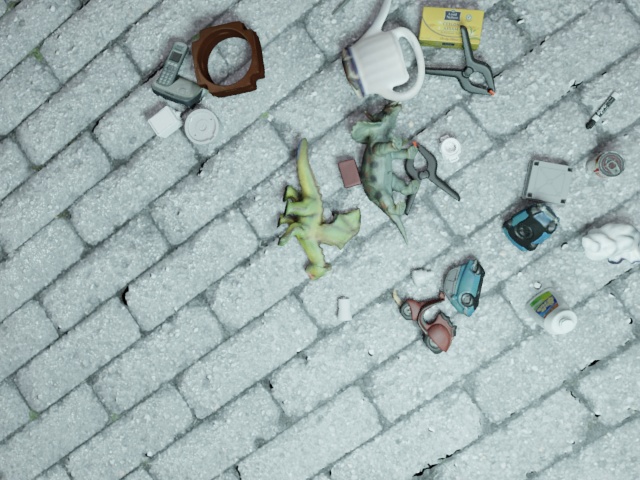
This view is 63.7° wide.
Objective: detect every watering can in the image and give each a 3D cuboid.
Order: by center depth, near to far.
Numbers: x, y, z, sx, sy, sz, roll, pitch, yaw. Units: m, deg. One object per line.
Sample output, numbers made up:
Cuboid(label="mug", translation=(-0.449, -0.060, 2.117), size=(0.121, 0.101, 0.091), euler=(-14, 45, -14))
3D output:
Cuboid(label="watering can", translation=(0.167, -0.552, 1.481), size=(0.224, 0.104, 0.349), euler=(-18, 84, 9))

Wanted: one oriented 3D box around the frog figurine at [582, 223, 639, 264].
Cuboid(label="frog figurine", translation=(0.755, 0.002, 1.359), size=(0.159, 0.139, 0.122), euler=(18, 100, -16))

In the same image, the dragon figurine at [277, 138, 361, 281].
Cuboid(label="dragon figurine", translation=(0.005, -0.077, 1.530), size=(0.242, 0.123, 0.408), euler=(14, 95, -8))
